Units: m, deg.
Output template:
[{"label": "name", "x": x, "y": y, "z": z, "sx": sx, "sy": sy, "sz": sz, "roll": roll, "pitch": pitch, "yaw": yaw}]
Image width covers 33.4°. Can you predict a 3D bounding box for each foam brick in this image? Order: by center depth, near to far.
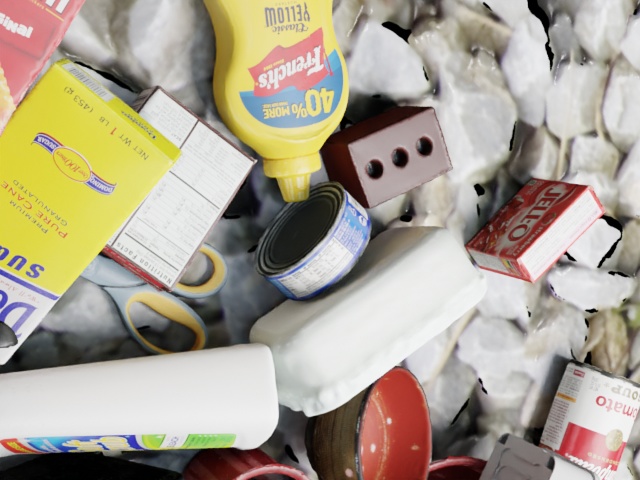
[{"label": "foam brick", "x": 0.048, "y": -0.063, "z": 0.794, "sx": 0.078, "sy": 0.051, "sz": 0.053, "roll": -26, "pitch": 108, "yaw": -20}]

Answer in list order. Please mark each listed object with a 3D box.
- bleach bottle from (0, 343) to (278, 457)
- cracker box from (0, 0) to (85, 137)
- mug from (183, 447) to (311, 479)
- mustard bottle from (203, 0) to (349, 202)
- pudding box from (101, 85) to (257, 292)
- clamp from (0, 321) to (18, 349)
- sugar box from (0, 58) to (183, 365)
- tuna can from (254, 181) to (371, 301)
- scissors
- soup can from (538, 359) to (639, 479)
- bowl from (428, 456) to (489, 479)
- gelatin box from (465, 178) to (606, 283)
[{"label": "bleach bottle", "x": -0.160, "y": 0.112, "z": 0.708, "sx": 0.250, "sy": 0.103, "sz": 0.068, "roll": -2, "pitch": 72, "yaw": -16}, {"label": "cracker box", "x": -0.223, "y": -0.074, "z": 0.602, "sx": 0.072, "sy": 0.164, "sz": 0.213, "roll": 33, "pitch": 84, "yaw": -28}, {"label": "mug", "x": -0.058, "y": 0.206, "z": 0.769, "sx": 0.093, "sy": 0.082, "sz": 0.117, "roll": 15, "pitch": 91, "yaw": -27}, {"label": "mustard bottle", "x": -0.029, "y": -0.121, "z": 0.745, "sx": 0.096, "sy": 0.058, "sz": 0.191, "roll": -13, "pitch": 104, "yaw": -25}, {"label": "pudding box", "x": -0.110, "y": -0.034, "z": 0.721, "sx": 0.090, "sy": 0.039, "sz": 0.113, "roll": 38, "pitch": 76, "yaw": -19}, {"label": "clamp", "x": -0.263, "y": 0.064, "z": 0.629, "sx": 0.171, "sy": 0.039, "sz": 0.120, "roll": 36, "pitch": 90, "yaw": 2}, {"label": "sugar box", "x": -0.176, "y": -0.015, "z": 0.655, "sx": 0.093, "sy": 0.048, "sz": 0.176, "roll": 40, "pitch": 100, "yaw": -8}, {"label": "tuna can", "x": -0.005, "y": 0.001, "z": 0.760, "sx": 0.033, "sy": 0.086, "sz": 0.086, "roll": 43, "pitch": 79, "yaw": -26}, {"label": "scissors", "x": -0.143, "y": 0.006, "z": 0.735, "sx": 0.201, "sy": 0.016, "sz": 0.096, "roll": 45, "pitch": 77, "yaw": -24}, {"label": "soup can", "x": 0.227, "y": 0.160, "z": 0.905, "sx": 0.068, "sy": 0.069, "sz": 0.102, "roll": 22, "pitch": 87, "yaw": -27}, {"label": "bowl", "x": 0.088, "y": 0.244, "z": 0.858, "sx": 0.161, "sy": 0.055, "sz": 0.162, "roll": -4, "pitch": 100, "yaw": -25}, {"label": "gelatin box", "x": 0.170, "y": -0.010, "z": 0.848, "sx": 0.089, "sy": 0.073, "sz": 0.030, "roll": -44, "pitch": 113, "yaw": -13}]
